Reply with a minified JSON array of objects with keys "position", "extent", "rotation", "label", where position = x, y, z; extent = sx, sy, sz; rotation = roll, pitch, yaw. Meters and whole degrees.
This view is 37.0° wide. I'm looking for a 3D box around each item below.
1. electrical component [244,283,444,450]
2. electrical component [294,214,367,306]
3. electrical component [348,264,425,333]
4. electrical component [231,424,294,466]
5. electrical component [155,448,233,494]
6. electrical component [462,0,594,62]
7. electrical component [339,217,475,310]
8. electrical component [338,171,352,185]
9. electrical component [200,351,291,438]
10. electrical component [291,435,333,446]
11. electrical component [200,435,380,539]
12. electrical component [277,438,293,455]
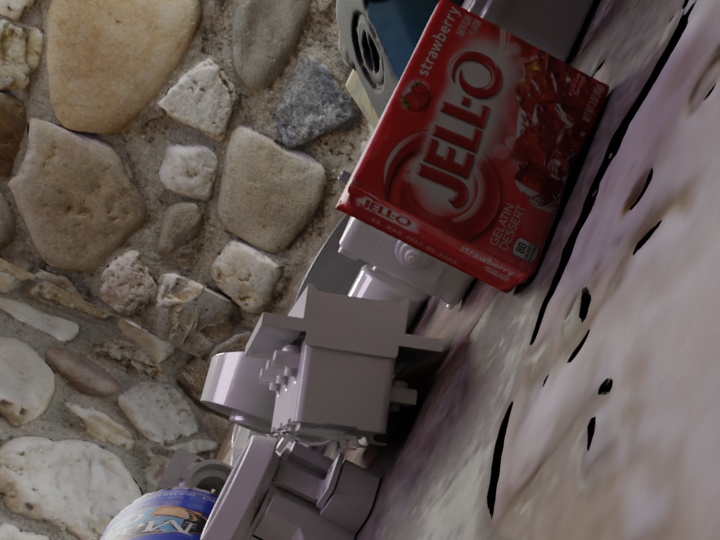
[{"position":[-0.014,0.051,0.513],"extent":[0.121,0.079,0.063],"rotation":[131,147,-76],"label":"electrical component"},{"position":[0.000,0.000,0.733],"extent":[0.099,0.064,0.099],"rotation":[-62,4,7],"label":"electrical component"},{"position":[0.005,0.033,0.609],"extent":[0.078,0.040,0.040],"rotation":[-62,4,12],"label":"electrical component"},{"position":[-0.083,0.151,0.995],"extent":[0.099,0.064,0.099],"rotation":[-165,90,-79],"label":"electrical component"},{"position":[-0.129,0.197,0.915],"extent":[0.055,0.089,0.050],"rotation":[-59,5,48],"label":"electrical component"},{"position":[0.091,-0.147,0.589],"extent":[0.108,0.056,0.108],"rotation":[-64,4,-16],"label":"electrical component"},{"position":[0.034,-0.032,0.504],"extent":[0.061,0.062,0.096],"rotation":[-61,4,28],"label":"electrical component"},{"position":[0.017,-0.056,0.817],"extent":[0.052,0.074,0.138],"rotation":[-63,4,-9],"label":"electrical component"},{"position":[-0.068,0.090,0.810],"extent":[0.099,0.099,0.064],"rotation":[131,159,-75],"label":"electrical component"},{"position":[-0.018,0.065,0.685],"extent":[0.079,0.043,0.077],"rotation":[-63,3,7],"label":"electrical component"},{"position":[-0.034,0.109,0.479],"extent":[0.078,0.057,0.058],"rotation":[-60,5,35],"label":"electrical component"},{"position":[-0.046,0.130,0.651],"extent":[0.046,0.040,0.040],"rotation":[-57,2,-12],"label":"electrical component"}]
